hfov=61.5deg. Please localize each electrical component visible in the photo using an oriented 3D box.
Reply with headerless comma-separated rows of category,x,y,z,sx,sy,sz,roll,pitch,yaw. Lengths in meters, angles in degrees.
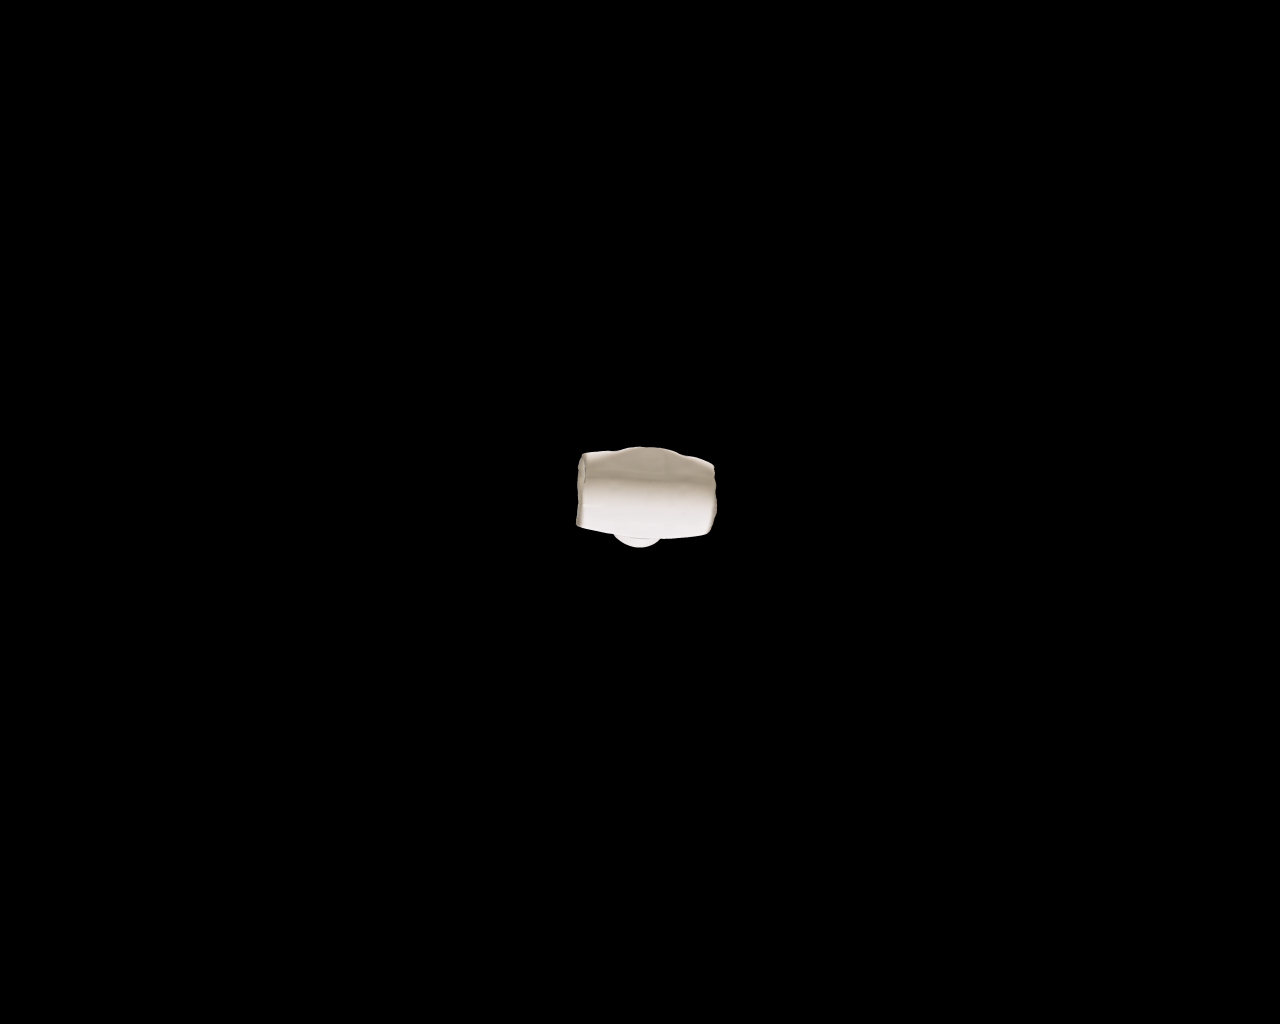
electrical component,0.001,-0.003,0.650,0.077,0.044,0.079,4,-28,-7
